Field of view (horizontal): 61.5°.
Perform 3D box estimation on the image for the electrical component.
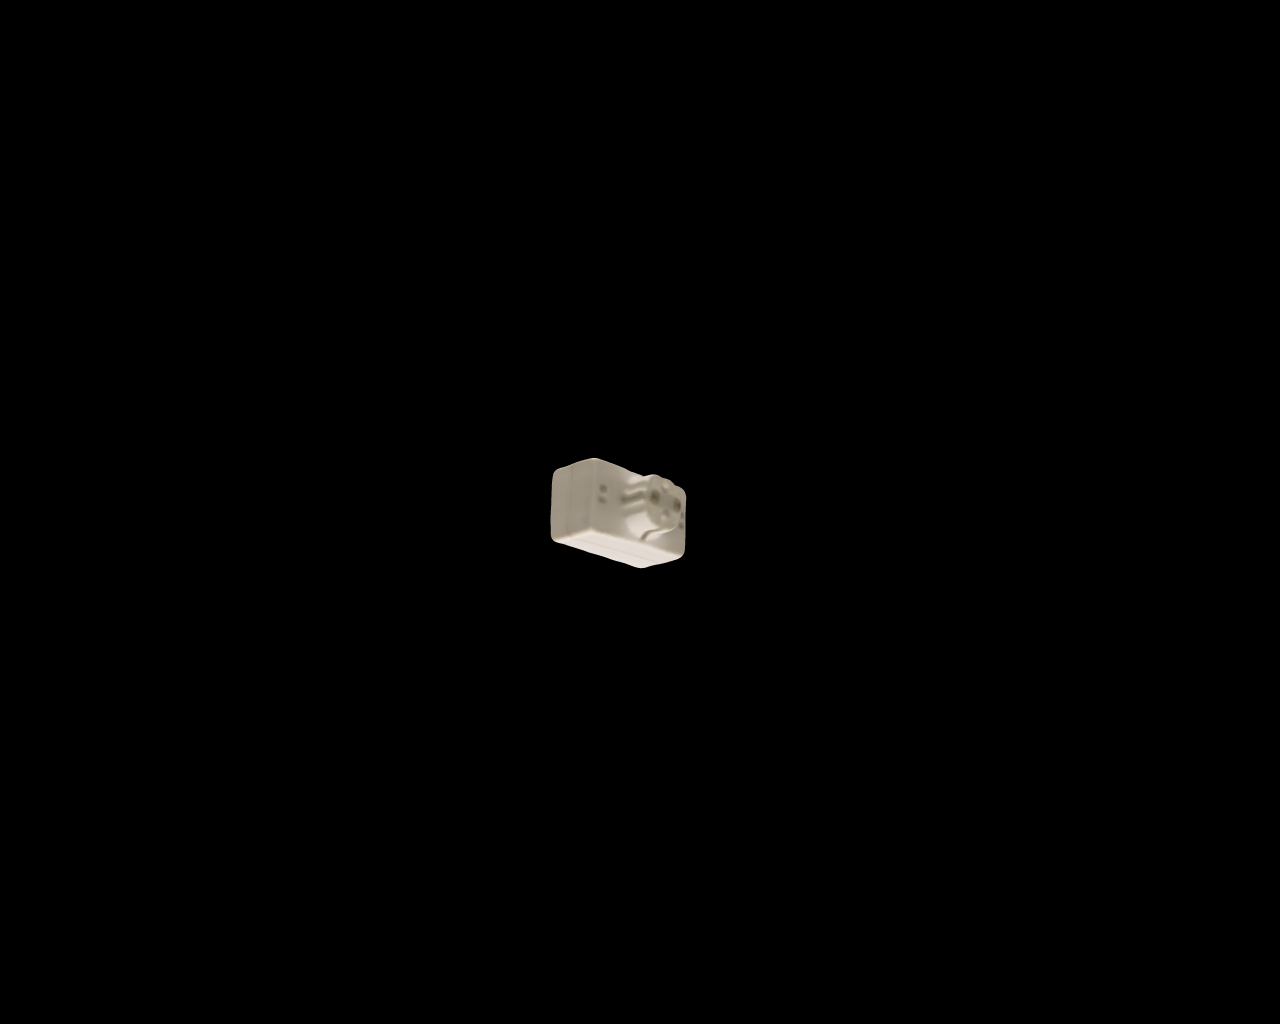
[{"bbox_3d":[0.001,-0.003,0.650,0.075,0.047,0.083,-17,-26,41],"label":"electrical component"}]
